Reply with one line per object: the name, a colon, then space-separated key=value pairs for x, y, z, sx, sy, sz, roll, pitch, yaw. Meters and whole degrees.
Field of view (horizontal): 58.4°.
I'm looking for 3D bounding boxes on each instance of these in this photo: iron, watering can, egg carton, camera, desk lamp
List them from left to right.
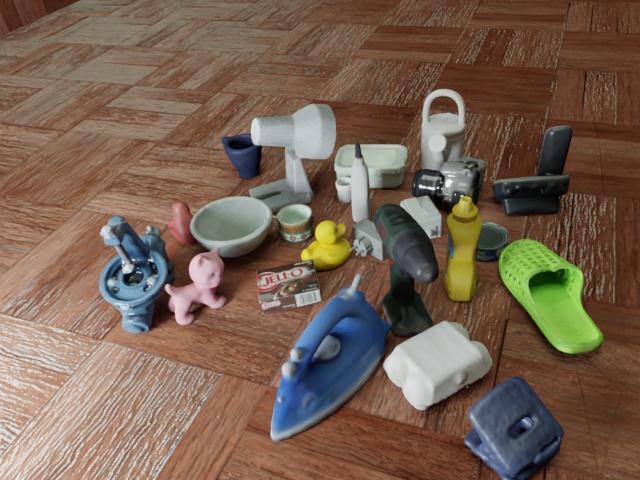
desk lamp: x=-0.064 y=-0.185 z=1.261 sx=0.203 sy=0.214 sz=0.117 roll=-18 pitch=40 yaw=-14
iron: x=0.003 y=0.169 z=0.863 sx=0.118 sy=0.142 sz=0.259 roll=20 pitch=46 yaw=30
egg carton: x=0.179 y=0.189 z=0.869 sx=0.150 sy=0.069 sz=0.107 roll=-24 pitch=41 yaw=-21
watering can: x=0.282 y=-0.246 z=1.302 sx=0.101 sy=0.194 sz=0.172 roll=-7 pitch=38 yaw=1
camera: x=0.275 y=-0.129 z=1.231 sx=0.136 sy=0.101 sz=0.143 roll=12 pitch=42 yaw=23

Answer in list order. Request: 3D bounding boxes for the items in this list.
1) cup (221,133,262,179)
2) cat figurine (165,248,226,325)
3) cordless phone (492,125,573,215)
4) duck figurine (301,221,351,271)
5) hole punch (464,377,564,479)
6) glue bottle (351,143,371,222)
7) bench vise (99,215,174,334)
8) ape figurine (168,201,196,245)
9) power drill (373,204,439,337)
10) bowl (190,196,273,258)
cup: x=-0.191 y=-0.203 z=1.400 sx=0.117 sy=0.095 sz=0.092 roll=21 pitch=46 yaw=31
cat figurine: x=-0.221 y=0.073 z=1.037 sx=0.128 sy=0.118 sz=0.067 roll=-29 pitch=43 yaw=-26
cordless phone: x=0.434 y=-0.149 z=1.164 sx=0.147 sy=0.185 sz=0.094 roll=-6 pitch=38 yaw=1
duck figurine: x=0.010 y=0.004 z=1.115 sx=0.105 sy=0.086 sz=0.077 roll=-23 pitch=41 yaw=-20
hole punch: x=0.261 y=0.252 z=0.760 sx=0.109 sy=0.091 sz=0.100 roll=-27 pitch=42 yaw=-23
glue bottle: x=0.084 y=-0.125 z=1.196 sx=0.037 sy=0.173 sz=0.078 roll=0 pitch=39 yaw=9
bench vise: x=-0.341 y=0.030 z=1.027 sx=0.121 sy=0.220 sz=0.207 roll=-15 pitch=39 yaw=-10
ape figurine: x=-0.286 y=-0.043 z=1.214 sx=0.077 sy=0.092 sz=0.076 roll=-4 pitch=38 yaw=4
power drill: x=0.142 y=0.053 z=0.934 sx=0.075 sy=0.209 sz=0.229 roll=-12 pitch=38 yaw=-6
bowl: x=-0.177 y=-0.016 z=1.177 sx=0.167 sy=0.075 sz=0.167 roll=-4 pitch=38 yaw=4
